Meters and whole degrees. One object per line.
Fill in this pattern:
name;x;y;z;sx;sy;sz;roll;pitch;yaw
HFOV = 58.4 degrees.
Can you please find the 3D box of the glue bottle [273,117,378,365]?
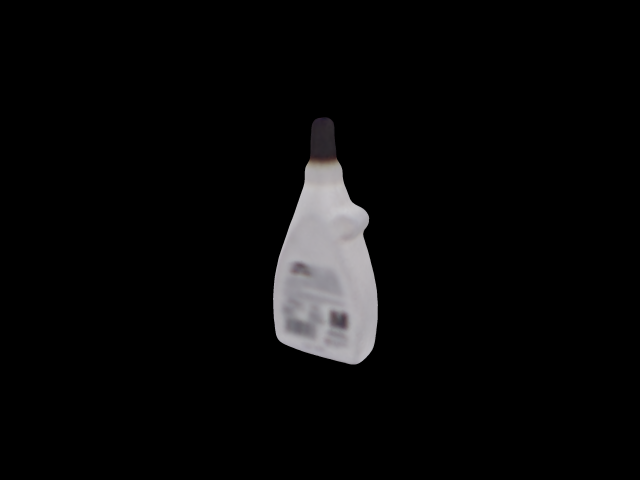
glue bottle;0.004;0.001;0.400;0.078;0.173;0.037;12;27;25
